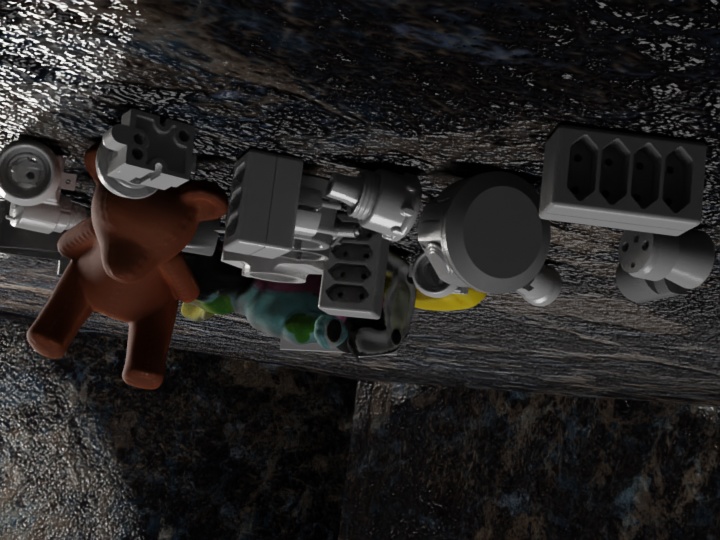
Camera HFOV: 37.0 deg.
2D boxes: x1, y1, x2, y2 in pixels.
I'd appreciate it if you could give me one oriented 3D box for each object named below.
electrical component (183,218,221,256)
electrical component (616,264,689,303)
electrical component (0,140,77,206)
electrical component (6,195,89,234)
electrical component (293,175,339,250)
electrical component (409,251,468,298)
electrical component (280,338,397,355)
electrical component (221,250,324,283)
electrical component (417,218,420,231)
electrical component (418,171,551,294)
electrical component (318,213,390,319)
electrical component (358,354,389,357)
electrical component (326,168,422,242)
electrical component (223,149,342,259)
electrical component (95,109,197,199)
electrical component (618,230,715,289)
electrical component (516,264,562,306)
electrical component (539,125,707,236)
[{"bbox_3d":[-0.158,-0.041,0.918,0.077,0.043,0.079,10,171,-15],"label":"electrical component"},{"bbox_3d":[0.245,0.001,0.873,0.043,0.043,0.081,9,171,-10],"label":"electrical component"},{"bbox_3d":[-0.245,-0.071,0.796,0.066,0.048,0.055,9,179,-11],"label":"electrical component"},{"bbox_3d":[-0.274,-0.052,0.955,0.078,0.040,0.040,13,169,-35],"label":"electrical component"},{"bbox_3d":[-0.044,-0.042,0.807,0.055,0.047,0.055,7,171,1],"label":"electrical component"},{"bbox_3d":[0.076,0.003,1.015,0.066,0.048,0.055,4,178,17],"label":"electrical component"},{"bbox_3d":[-0.020,0.053,1.133,0.121,0.063,0.078,3,-175,2],"label":"electrical component"},{"bbox_3d":[-0.071,-0.020,0.944,0.089,0.055,0.050,3,170,26],"label":"electrical component"},{"bbox_3d":[0.067,-0.028,0.830,0.043,0.043,0.062,1,168,35],"label":"electrical component"},{"bbox_3d":[0.083,-0.025,0.720,0.080,0.080,0.051,11,176,-24],"label":"electrical component"},{"bbox_3d":[0.000,0.000,0.928,0.047,0.083,0.076,5,171,13],"label":"electrical component"},{"bbox_3d":[0.007,0.050,1.222,0.064,0.099,0.099,1,171,1],"label":"electrical component"},{"bbox_3d":[0.008,-0.049,0.736,0.062,0.048,0.048,17,169,-16],"label":"electrical component"},{"bbox_3d":[-0.050,-0.042,0.754,0.077,0.065,0.047,10,171,-19],"label":"electrical component"},{"bbox_3d":[-0.140,-0.073,0.694,0.066,0.048,0.055,13,162,-34],"label":"electrical component"},{"bbox_3d":[0.226,-0.012,0.795,0.055,0.045,0.045,11,171,-22],"label":"electrical component"},{"bbox_3d":[0.162,0.009,1.010,0.040,0.040,0.046,0,163,38],"label":"electrical component"},{"bbox_3d":[0.146,-0.047,0.624,0.083,0.047,0.075,7,171,-1],"label":"electrical component"}]
